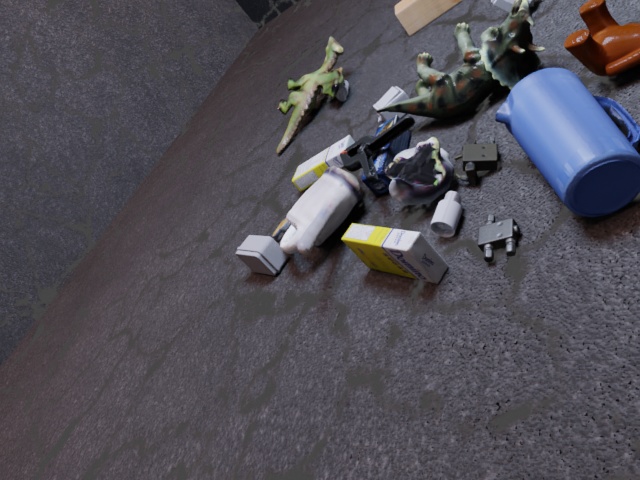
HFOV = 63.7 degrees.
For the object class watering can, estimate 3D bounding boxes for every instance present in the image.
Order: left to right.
[{"bbox_3d":[0.003,-0.055,1.091,0.225,0.103,0.348,-49,10,-4],"label":"watering can"}]

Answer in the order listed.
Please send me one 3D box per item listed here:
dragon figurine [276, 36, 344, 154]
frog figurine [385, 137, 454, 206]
[{"bbox_3d":[-0.017,-0.474,1.668,0.241,0.121,0.416,-12,58,55],"label":"dragon figurine"},{"bbox_3d":[0.193,-0.126,1.015,0.137,0.123,0.159,-54,-7,0],"label":"frog figurine"}]
